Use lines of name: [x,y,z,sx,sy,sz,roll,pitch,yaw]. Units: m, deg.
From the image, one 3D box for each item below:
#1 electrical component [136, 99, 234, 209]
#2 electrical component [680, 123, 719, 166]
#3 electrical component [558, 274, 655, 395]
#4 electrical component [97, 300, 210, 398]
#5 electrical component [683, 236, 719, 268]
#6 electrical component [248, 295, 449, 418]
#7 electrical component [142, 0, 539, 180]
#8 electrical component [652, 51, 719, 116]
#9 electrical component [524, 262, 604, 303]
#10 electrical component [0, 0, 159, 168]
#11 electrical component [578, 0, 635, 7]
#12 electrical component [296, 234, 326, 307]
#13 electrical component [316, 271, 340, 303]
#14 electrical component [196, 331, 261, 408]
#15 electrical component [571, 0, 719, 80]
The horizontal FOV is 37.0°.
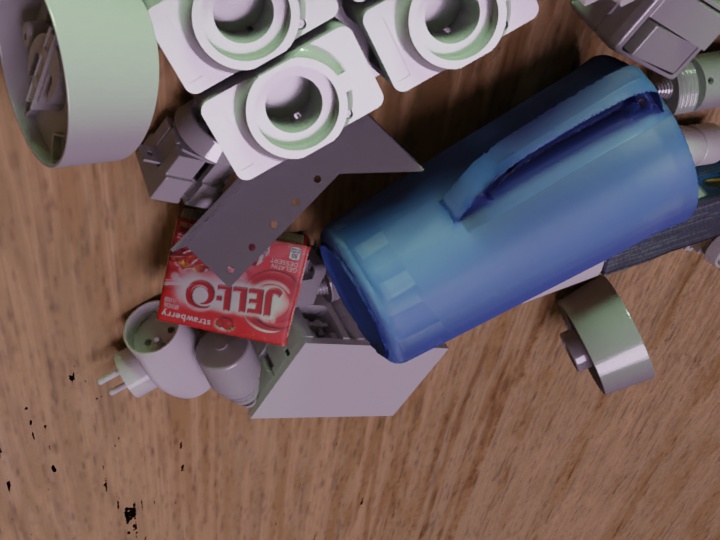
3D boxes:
electrical component: [-0.099,-0.071,0.649,0.066,0.048,0.055,9,137,-43]
electrical component: [0.271,-0.102,0.889,0.065,0.044,0.044,-11,141,-34]
electrical component: [0.224,0.065,1.011,0.060,0.108,0.108,-26,146,4]
electrical component: [-0.153,0.067,0.785,0.079,0.043,0.077,-29,146,-1]
electrical component: [0.334,-0.036,1.006,0.048,0.055,0.066,5,132,-41]
electrical component: [-0.019,0.067,0.867,0.150,0.061,0.089,6,132,-41]
electrical component: [-0.010,-0.140,0.574,0.186,0.060,0.105,-30,118,-1]
electrical component: [0.257,-0.143,0.823,0.081,0.043,0.043,-13,142,-24]
electrical component: [0.148,-0.017,0.886,0.096,0.061,0.061,-19,144,-16]
electrical component: [-0.145,-0.100,0.533,0.064,0.099,0.099,-5,139,-42]
electrical component: [0.173,-0.213,0.580,0.186,0.060,0.105,-33,164,-46]
electrical component: [-0.062,0.004,0.773,0.064,0.042,0.081,-8,141,-31]
electrical component: [0.000,0.000,0.813,0.081,0.043,0.043,-21,145,-13]
electrical component: [-0.092,0.075,0.786,0.040,0.040,0.078,-25,139,-8]
electrical component: [0.195,-0.174,0.721,0.096,0.061,0.061,11,128,-44]
